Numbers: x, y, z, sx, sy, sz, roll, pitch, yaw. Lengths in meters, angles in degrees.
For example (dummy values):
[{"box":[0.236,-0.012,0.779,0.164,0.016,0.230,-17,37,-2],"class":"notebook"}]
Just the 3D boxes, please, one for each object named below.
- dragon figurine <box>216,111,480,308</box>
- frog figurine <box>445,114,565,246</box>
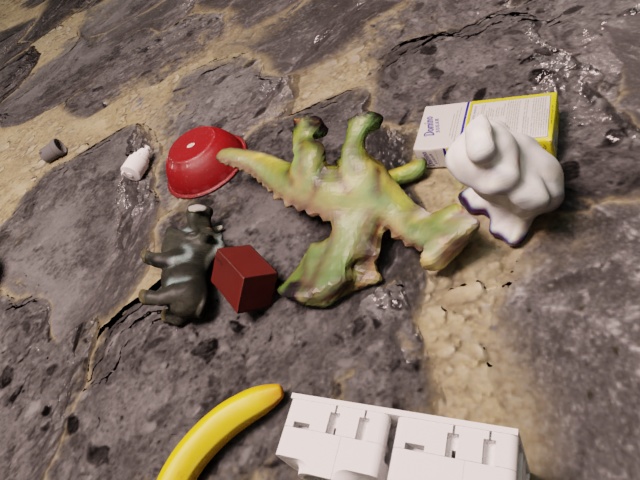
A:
[{"box":[0.002,-0.034,0.671,0.410,0.120,0.248,-1,59,28],"class":"dragon figurine"},{"box":[0.202,-0.088,0.570,0.122,0.156,0.141,-16,46,12],"class":"frog figurine"}]
